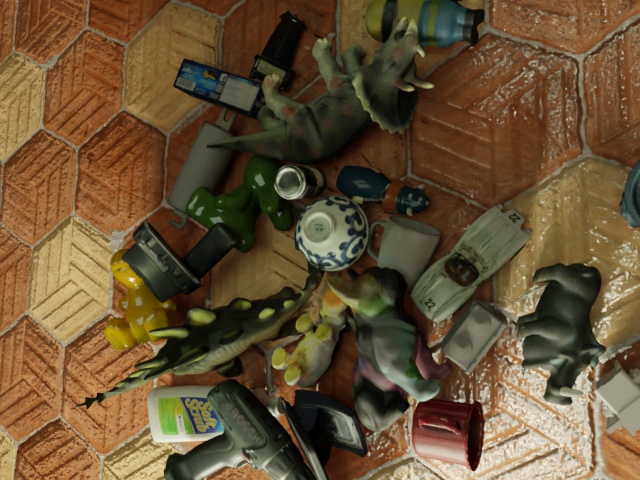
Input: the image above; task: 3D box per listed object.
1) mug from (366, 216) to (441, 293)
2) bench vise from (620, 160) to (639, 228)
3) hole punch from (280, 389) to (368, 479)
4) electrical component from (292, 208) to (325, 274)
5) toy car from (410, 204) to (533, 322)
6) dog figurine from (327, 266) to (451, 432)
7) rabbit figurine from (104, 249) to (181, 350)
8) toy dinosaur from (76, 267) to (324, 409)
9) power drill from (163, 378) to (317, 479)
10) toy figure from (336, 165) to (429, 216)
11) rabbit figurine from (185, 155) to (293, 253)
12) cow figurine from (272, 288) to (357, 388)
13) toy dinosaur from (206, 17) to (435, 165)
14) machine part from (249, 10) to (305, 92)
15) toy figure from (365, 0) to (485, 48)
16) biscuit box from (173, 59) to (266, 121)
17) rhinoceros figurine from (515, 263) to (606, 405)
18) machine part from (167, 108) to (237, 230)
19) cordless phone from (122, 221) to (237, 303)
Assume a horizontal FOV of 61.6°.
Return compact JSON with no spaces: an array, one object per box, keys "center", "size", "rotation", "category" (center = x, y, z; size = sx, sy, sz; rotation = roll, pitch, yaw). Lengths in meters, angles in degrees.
[{"center":[0.118,0.022,0.825],"size":[0.110,0.081,0.107],"rotation":[20,104,24],"category":"mug"},{"center":[0.449,-0.062,0.602],"size":[0.224,0.240,0.128],"rotation":[-2,86,41],"category":"bench vise"},{"center":[0.005,0.290,0.822],"size":[0.092,0.142,0.116],"rotation":[-31,36,-15],"category":"hole punch"},{"center":[-0.002,-0.003,0.901],"size":[0.075,0.047,0.119],"rotation":[-15,78,23],"category":"electrical component"},{"center":[0.219,0.035,0.787],"size":[0.201,0.056,0.074],"rotation":[-48,67,13],"category":"toy car"},{"center":[0.079,0.146,0.792],"size":[0.191,0.108,0.219],"rotation":[-45,75,28],"category":"dog figurine"},{"center":[-0.315,0.092,0.978],"size":[0.122,0.162,0.173],"rotation":[-19,98,24],"category":"rabbit figurine"},{"center":[-0.190,0.170,0.886],"size":[0.471,0.198,0.105],"rotation":[-34,67,16],"category":"toy dinosaur"},{"center":[-0.135,0.355,0.846],"size":[0.207,0.086,0.232],"rotation":[-42,74,18],"category":"power drill"},{"center":[0.102,-0.077,0.858],"size":[0.155,0.058,0.064],"rotation":[23,99,21],"category":"toy figure"},{"center":[-0.125,-0.074,0.934],"size":[0.159,0.121,0.170],"rotation":[30,82,31],"category":"rabbit figurine"},{"center":[0.005,0.159,0.861],"size":[0.068,0.098,0.167],"rotation":[32,83,40],"category":"cow figurine"},{"center":[0.004,-0.200,0.884],"size":[0.405,0.131,0.192],"rotation":[-35,69,20],"category":"toy dinosaur"},{"center":[-0.071,-0.343,0.973],"size":[0.084,0.039,0.138],"rotation":[20,87,-3],"category":"machine part"},{"center":[0.160,-0.347,0.846],"size":[0.180,0.089,0.082],"rotation":[17,83,28],"category":"toy figure"},{"center":[-0.181,-0.282,1.015],"size":[0.203,0.062,0.059],"rotation":[25,95,26],"category":"biscuit box"},{"center":[0.324,0.123,0.723],"size":[0.112,0.073,0.190],"rotation":[12,87,15],"category":"rhinoceros figurine"},{"center":[-0.217,-0.130,1.004],"size":[0.079,0.079,0.243],"rotation":[29,95,25],"category":"machine part"},{"center":[-0.232,0.007,0.905],"size":[0.146,0.089,0.184],"rotation":[49,123,-2],"category":"cordless phone"}]
